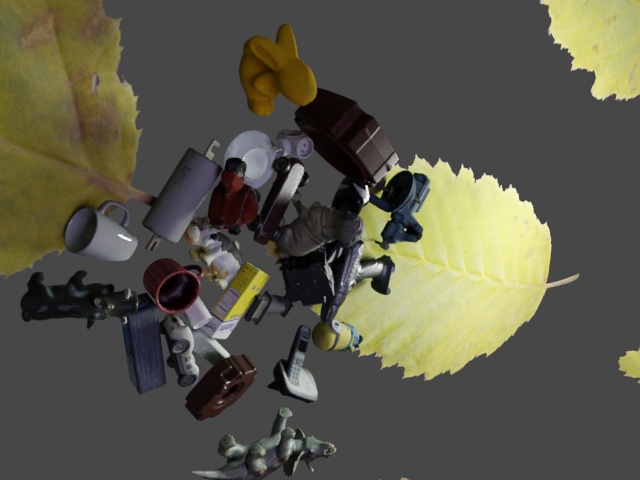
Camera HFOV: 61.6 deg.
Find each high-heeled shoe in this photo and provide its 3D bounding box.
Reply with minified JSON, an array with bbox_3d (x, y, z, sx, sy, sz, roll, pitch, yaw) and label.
[{"bbox_3d":[0.041,-0.050,1.272,0.145,0.086,0.248,-45,154,-38],"label":"high-heeled shoe"}]

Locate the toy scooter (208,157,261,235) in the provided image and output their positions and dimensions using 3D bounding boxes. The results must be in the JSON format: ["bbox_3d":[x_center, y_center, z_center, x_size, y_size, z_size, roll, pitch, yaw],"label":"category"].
[{"bbox_3d":[-0.170,-0.063,1.046,0.183,0.075,0.135,83,19,-67],"label":"toy scooter"}]

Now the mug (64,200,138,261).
[{"bbox_3d":[-0.375,-0.013,0.950,0.109,0.081,0.107,-64,148,-6],"label":"mug"}]

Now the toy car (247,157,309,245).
[{"bbox_3d":[-0.095,-0.087,1.172,0.089,0.053,0.202,27,89,-56],"label":"toy car"}]

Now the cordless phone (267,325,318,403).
[{"bbox_3d":[-0.049,0.325,1.421,0.146,0.089,0.184,35,68,-46],"label":"cordless phone"}]

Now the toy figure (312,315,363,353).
[{"bbox_3d":[0.050,0.264,1.458,0.180,0.082,0.089,33,69,-54],"label":"toy figure"}]

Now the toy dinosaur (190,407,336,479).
[{"bbox_3d":[-0.160,0.581,1.426,0.405,0.131,0.192,-10,118,-31],"label":"toy dinosaur"}]

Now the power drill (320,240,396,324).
[{"bbox_3d":[0.099,0.108,1.428,0.207,0.086,0.231,6,100,-37],"label":"power drill"}]

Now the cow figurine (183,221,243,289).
[{"bbox_3d":[-0.216,0.014,1.106,0.098,0.068,0.167,-44,138,-23],"label":"cow figurine"}]

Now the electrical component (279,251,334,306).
[{"bbox_3d":[-0.027,0.097,1.286,0.115,0.058,0.134,-10,126,11],"label":"electrical component"}]

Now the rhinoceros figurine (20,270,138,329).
[{"bbox_3d":[-0.419,0.105,0.943,0.190,0.112,0.073,5,106,-35],"label":"rhinoceros figurine"}]

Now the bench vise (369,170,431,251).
[{"bbox_3d":[0.170,-0.096,1.365,0.240,0.129,0.223,29,101,-26],"label":"bench vise"}]

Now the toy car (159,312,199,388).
[{"bbox_3d":[-0.293,0.234,1.128,0.056,0.074,0.201,-24,137,-26],"label":"toy car"}]

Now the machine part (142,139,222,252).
[{"bbox_3d":[-0.259,-0.083,1.010,0.079,0.079,0.243,33,89,-46],"label":"machine part"}]

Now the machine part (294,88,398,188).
[{"bbox_3d":[0.051,-0.211,1.130,0.087,0.202,0.200,-50,136,-7],"label":"machine part"}]

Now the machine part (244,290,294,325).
[{"bbox_3d":[-0.119,0.158,1.269,0.139,0.039,0.084,4,115,-55],"label":"machine part"}]

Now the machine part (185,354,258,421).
[{"bbox_3d":[-0.222,0.338,1.231,0.179,0.056,0.179,-39,159,-18],"label":"machine part"}]

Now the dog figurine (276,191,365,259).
[{"bbox_3d":[-0.004,-0.006,1.197,0.121,0.191,0.172,10,106,-44],"label":"dog figurine"}]

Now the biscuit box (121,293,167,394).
[{"bbox_3d":[-0.358,0.209,1.087,0.063,0.059,0.202,-16,122,-34],"label":"biscuit box"}]

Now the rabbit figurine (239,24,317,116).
[{"bbox_3d":[-0.067,-0.311,0.995,0.122,0.173,0.162,-30,133,-22],"label":"rabbit figurine"}]
